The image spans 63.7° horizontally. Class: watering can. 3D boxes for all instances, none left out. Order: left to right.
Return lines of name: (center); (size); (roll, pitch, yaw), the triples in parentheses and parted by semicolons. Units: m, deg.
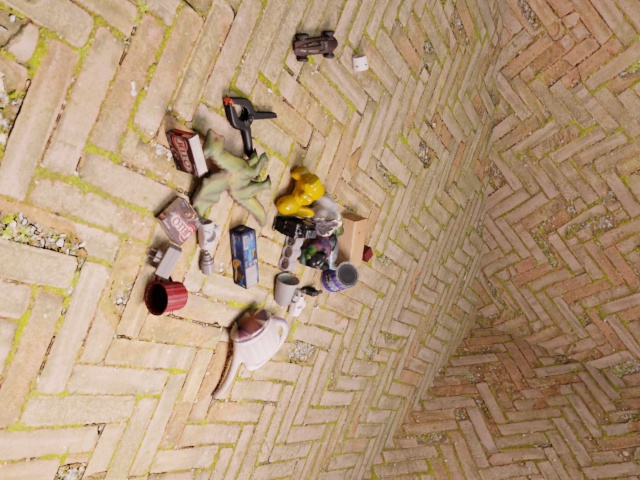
watering can: (-0.246, 0.372, 1.753); (0.352, 0.105, 0.219); (-39, 134, -27)

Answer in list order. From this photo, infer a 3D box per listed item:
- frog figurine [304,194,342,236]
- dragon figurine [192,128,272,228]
frog figurine: (0.006, -0.095, 1.888); (0.137, 0.163, 0.120); (-6, 132, -8)
dragon figurine: (-0.265, -0.147, 1.504); (0.245, 0.124, 0.400); (-23, 136, -25)
